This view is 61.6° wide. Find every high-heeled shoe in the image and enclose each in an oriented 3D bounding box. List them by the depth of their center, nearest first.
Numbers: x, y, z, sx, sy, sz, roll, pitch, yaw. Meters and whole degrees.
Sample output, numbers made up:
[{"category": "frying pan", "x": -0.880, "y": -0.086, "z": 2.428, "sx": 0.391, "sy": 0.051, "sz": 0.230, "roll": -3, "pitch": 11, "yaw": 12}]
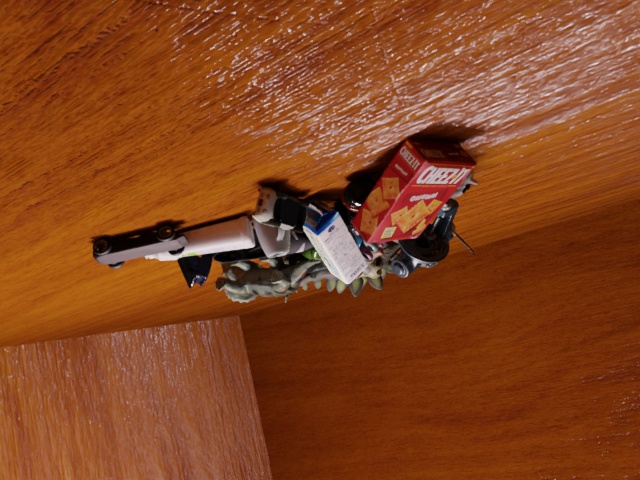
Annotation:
[{"category": "high-heeled shoe", "x": -0.136, "y": 0.015, "z": 1.302, "sx": 0.249, "sy": 0.086, "sz": 0.145, "roll": 1, "pitch": -156, "yaw": 26}]

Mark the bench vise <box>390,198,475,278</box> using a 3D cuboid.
[{"category": "bench vise", "x": 0.264, "y": -0.016, "z": 1.226, "sx": 0.224, "sy": 0.129, "sz": 0.240, "roll": -22, "pitch": 149, "yaw": -28}]

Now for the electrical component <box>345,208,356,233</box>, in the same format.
[{"category": "electrical component", "x": 0.118, "y": -0.045, "z": 1.207, "sx": 0.119, "sy": 0.047, "sz": 0.075, "roll": 4, "pitch": -154, "yaw": -3}]

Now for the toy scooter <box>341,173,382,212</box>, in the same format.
[{"category": "toy scooter", "x": 0.127, "y": -0.101, "z": 1.167, "sx": 0.184, "sy": 0.075, "sz": 0.135, "roll": -16, "pitch": 173, "yaw": -10}]

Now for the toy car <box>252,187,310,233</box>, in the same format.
[{"category": "toy car", "x": -0.075, "y": -0.060, "z": 1.101, "sx": 0.056, "sy": 0.073, "sz": 0.201, "roll": 13, "pitch": 180, "yaw": 21}]

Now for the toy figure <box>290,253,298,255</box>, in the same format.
[{"category": "toy figure", "x": -0.039, "y": 0.005, "z": 1.556, "sx": 0.154, "sy": 0.057, "sz": 0.064, "roll": -13, "pitch": -158, "yaw": -22}]

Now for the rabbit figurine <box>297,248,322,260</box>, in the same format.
[{"category": "rabbit figurine", "x": -0.003, "y": -0.004, "z": 1.410, "sx": 0.159, "sy": 0.121, "sz": 0.170, "roll": 12, "pitch": 177, "yaw": -16}]

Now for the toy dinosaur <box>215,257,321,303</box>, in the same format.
[{"category": "toy dinosaur", "x": -0.137, "y": 0.104, "z": 1.467, "sx": 0.405, "sy": 0.131, "sz": 0.192, "roll": 0, "pitch": 163, "yaw": 30}]

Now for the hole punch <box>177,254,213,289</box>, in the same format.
[{"category": "hole punch", "x": -0.307, "y": 0.056, "z": 1.354, "sx": 0.092, "sy": 0.115, "sz": 0.142, "roll": -18, "pitch": 173, "yaw": -25}]

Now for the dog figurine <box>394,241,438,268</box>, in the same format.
[{"category": "dog figurine", "x": 0.233, "y": -0.003, "z": 1.497, "sx": 0.172, "sy": 0.190, "sz": 0.121, "roll": -19, "pitch": 168, "yaw": 38}]

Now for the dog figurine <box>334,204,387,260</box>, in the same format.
[{"category": "dog figurine", "x": 0.155, "y": -0.065, "z": 1.323, "sx": 0.219, "sy": 0.192, "sz": 0.108, "roll": -44, "pitch": 164, "yaw": -20}]

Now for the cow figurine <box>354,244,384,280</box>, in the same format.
[{"category": "cow figurine", "x": 0.118, "y": 0.036, "z": 1.546, "sx": 0.127, "sy": 0.194, "sz": 0.085, "roll": -26, "pitch": -153, "yaw": 23}]

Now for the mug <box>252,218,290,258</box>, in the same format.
[{"category": "mug", "x": -0.100, "y": -0.019, "z": 1.216, "sx": 0.081, "sy": 0.107, "sz": 0.109, "roll": -9, "pitch": 171, "yaw": -28}]

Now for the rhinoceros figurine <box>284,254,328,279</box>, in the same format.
[{"category": "rhinoceros figurine", "x": -0.011, "y": 0.061, "z": 1.553, "sx": 0.190, "sy": 0.073, "sz": 0.112, "roll": -4, "pitch": 156, "yaw": -36}]

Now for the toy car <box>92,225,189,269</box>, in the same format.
[{"category": "toy car", "x": -0.387, "y": 0.011, "z": 1.158, "sx": 0.202, "sy": 0.053, "sz": 0.089, "roll": -14, "pitch": 151, "yaw": -1}]

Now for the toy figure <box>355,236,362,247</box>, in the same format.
[{"category": "toy figure", "x": 0.150, "y": -0.029, "z": 1.424, "sx": 0.180, "sy": 0.089, "sz": 0.082, "roll": -40, "pitch": 178, "yaw": 1}]

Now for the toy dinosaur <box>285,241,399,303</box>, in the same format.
[{"category": "toy dinosaur", "x": 0.103, "y": 0.072, "z": 1.667, "sx": 0.472, "sy": 0.198, "sz": 0.105, "roll": -14, "pitch": -172, "yaw": 0}]

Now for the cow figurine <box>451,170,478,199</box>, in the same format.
[{"category": "cow figurine", "x": 0.316, "y": -0.134, "z": 1.239, "sx": 0.098, "sy": 0.068, "sz": 0.167, "roll": -17, "pitch": 174, "yaw": -11}]
